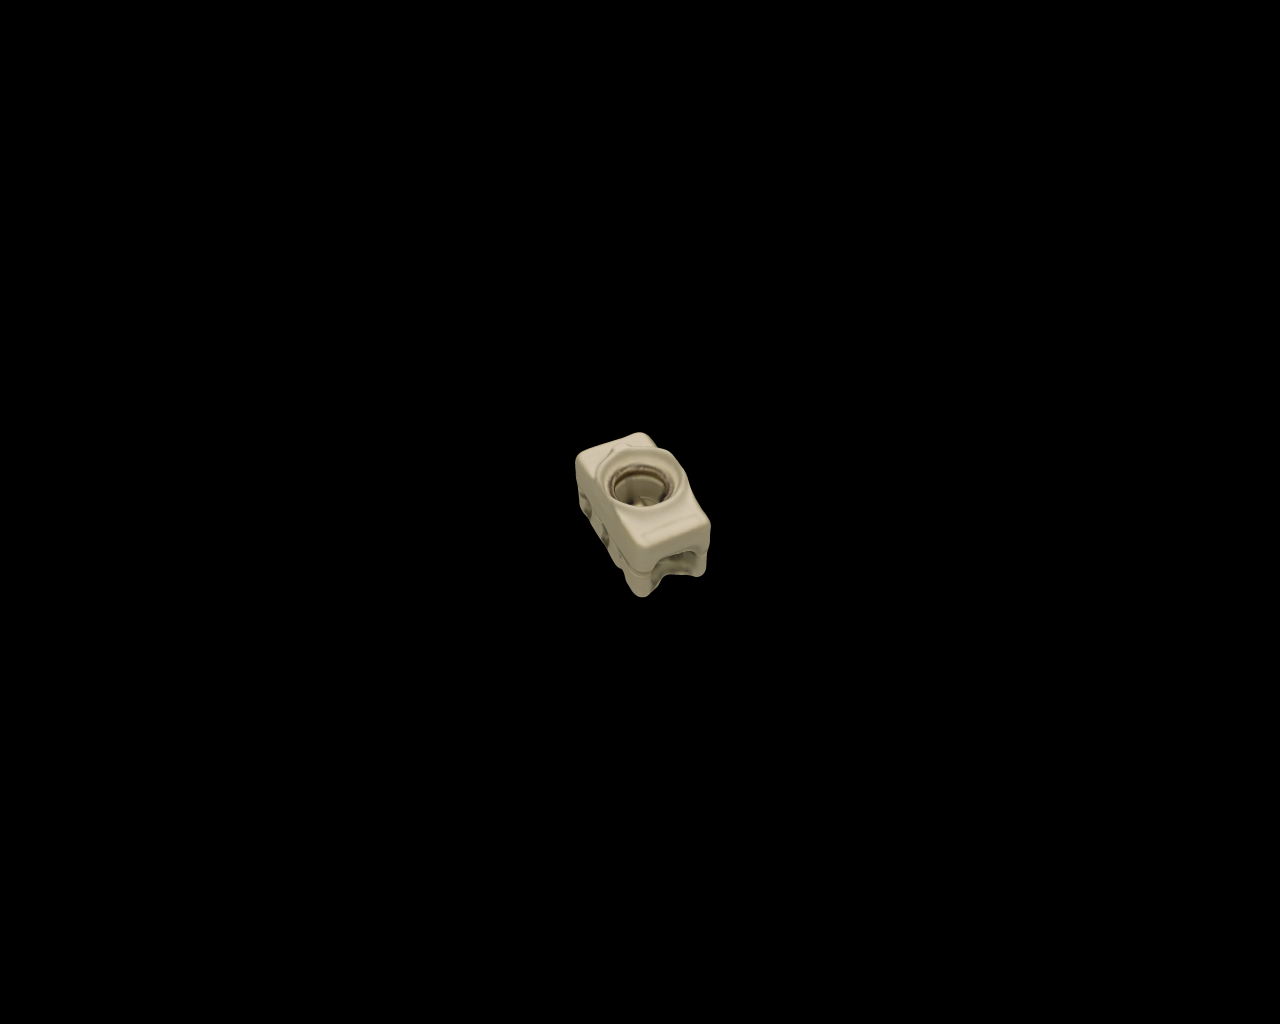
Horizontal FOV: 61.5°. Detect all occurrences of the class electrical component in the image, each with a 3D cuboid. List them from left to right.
[{"bbox_3d":[0.001,-0.003,0.650,0.050,0.055,0.090,-20,50,-17],"label":"electrical component"}]
